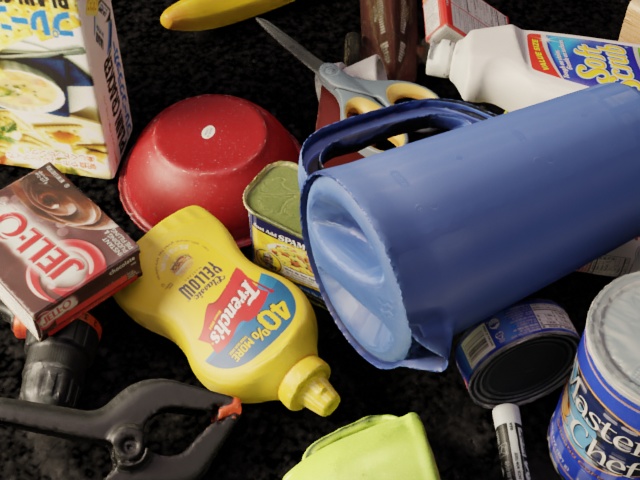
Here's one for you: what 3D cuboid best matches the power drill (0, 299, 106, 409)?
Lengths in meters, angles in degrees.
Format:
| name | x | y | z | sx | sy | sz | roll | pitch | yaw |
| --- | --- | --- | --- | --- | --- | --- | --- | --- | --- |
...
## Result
| name | x | y | z | sx | sy | sz | roll | pitch | yaw |
| --- | --- | --- | --- | --- | --- | --- | --- | --- | --- |
| power drill | -0.251 | 0.052 | 0.781 | 0.187 | 0.057 | 0.184 | 4 | 49 | 0 |

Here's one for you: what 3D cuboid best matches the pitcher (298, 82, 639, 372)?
| name | x | y | z | sx | sy | sz | roll | pitch | yaw |
| --- | --- | --- | --- | --- | --- | --- | --- | --- | --- |
| pitcher | 0.112 | -0.028 | 0.713 | 0.242 | 0.149 | 0.145 | -22 | 14 | -21 |

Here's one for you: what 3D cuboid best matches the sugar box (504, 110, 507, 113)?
| name | x | y | z | sx | sy | sz | roll | pitch | yaw |
| --- | --- | --- | --- | --- | --- | --- | --- | --- | --- |
| sugar box | 0.236 | -0.072 | 0.885 | 0.176 | 0.048 | 0.093 | 22 | 54 | 13 |

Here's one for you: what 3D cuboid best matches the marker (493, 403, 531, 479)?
| name | x | y | z | sx | sy | sz | roll | pitch | yaw |
| --- | --- | --- | --- | --- | --- | --- | --- | --- | --- |
| marker | 0.132 | 0.166 | 0.711 | 0.020 | 0.020 | 0.121 | -2 | 51 | -1 |

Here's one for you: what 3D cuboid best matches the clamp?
| name | x | y | z | sx | sy | sz | roll | pitch | yaw |
| --- | --- | --- | --- | --- | --- | --- | --- | --- | --- |
| clamp | -0.131 | 0.150 | 0.704 | 0.171 | 0.039 | 0.120 | -9 | 83 | -17 |

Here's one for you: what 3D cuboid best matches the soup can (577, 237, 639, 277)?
| name | x | y | z | sx | sy | sz | roll | pitch | yaw |
| --- | --- | --- | --- | --- | --- | --- | --- | --- | --- |
| soup can | 0.216 | -0.007 | 0.819 | 0.102 | 0.068 | 0.068 | 8 | 52 | 5 |

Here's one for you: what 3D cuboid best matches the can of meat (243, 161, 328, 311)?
| name | x | y | z | sx | sy | sz | roll | pitch | yaw |
| --- | --- | --- | --- | --- | --- | --- | --- | --- | --- |
| can of meat | -0.005 | 0.001 | 0.801 | 0.102 | 0.084 | 0.057 | 26 | 56 | 19 |

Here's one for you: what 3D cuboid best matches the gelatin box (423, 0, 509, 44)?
| name | x | y | z | sx | sy | sz | roll | pitch | yaw |
| --- | --- | --- | --- | --- | --- | --- | --- | --- | --- |
| gelatin box | 0.133 | -0.189 | 0.961 | 0.089 | 0.030 | 0.073 | 27 | 45 | -29 |

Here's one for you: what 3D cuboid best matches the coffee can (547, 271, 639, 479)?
| name | x | y | z | sx | sy | sz | roll | pitch | yaw |
| --- | --- | --- | --- | --- | --- | --- | --- | --- | --- |
| coffee can | 0.209 | 0.101 | 0.685 | 0.103 | 0.140 | 0.103 | 0 | 51 | 0 |

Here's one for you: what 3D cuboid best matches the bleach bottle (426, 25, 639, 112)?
| name | x | y | z | sx | sy | sz | roll | pitch | yaw |
| --- | --- | --- | --- | --- | --- | --- | --- | --- | --- |
| bleach bottle | 0.208 | -0.119 | 0.852 | 0.251 | 0.068 | 0.102 | 12 | 51 | 10 |

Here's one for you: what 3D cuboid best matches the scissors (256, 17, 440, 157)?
| name | x | y | z | sx | sy | sz | roll | pitch | yaw |
| --- | --- | --- | --- | --- | --- | --- | --- | --- | --- |
| scissors | 0.029 | -0.137 | 0.887 | 0.096 | 0.016 | 0.202 | -19 | 54 | -18 |

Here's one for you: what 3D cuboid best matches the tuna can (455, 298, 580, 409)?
| name | x | y | z | sx | sy | sz | roll | pitch | yaw |
| --- | --- | --- | --- | --- | --- | --- | --- | --- | --- |
| tuna can | 0.137 | 0.079 | 0.738 | 0.086 | 0.086 | 0.034 | -13 | 51 | -10 |

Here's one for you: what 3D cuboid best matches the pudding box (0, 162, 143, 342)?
| name | x | y | z | sx | sy | sz | roll | pitch | yaw |
| --- | --- | --- | --- | --- | --- | --- | --- | --- | --- |
| pudding box | -0.195 | 0.006 | 0.758 | 0.089 | 0.039 | 0.114 | -35 | 59 | -28 |

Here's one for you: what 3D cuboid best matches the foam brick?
| name | x | y | z | sx | sy | sz | roll | pitch | yaw |
| --- | --- | --- | --- | --- | --- | --- | --- | --- | --- |
| foam brick | 0.023 | -0.084 | 0.889 | 0.051 | 0.053 | 0.078 | 5 | 52 | 3 |

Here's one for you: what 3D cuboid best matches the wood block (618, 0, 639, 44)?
| name | x | y | z | sx | sy | sz | roll | pitch | yaw |
| --- | --- | --- | --- | --- | --- | --- | --- | --- | --- |
| wood block | 0.363 | -0.139 | 0.910 | 0.090 | 0.091 | 0.206 | -37 | 60 | -25 |

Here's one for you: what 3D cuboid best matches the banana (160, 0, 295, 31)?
| name | x | y | z | sx | sy | sz | roll | pitch | yaw |
| --- | --- | --- | --- | --- | --- | --- | --- | --- | --- |
| banana | -0.057 | -0.238 | 1.006 | 0.197 | 0.069 | 0.037 | -24 | 83 | -4 |

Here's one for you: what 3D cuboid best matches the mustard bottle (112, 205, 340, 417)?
| name | x | y | z | sx | sy | sz | roll | pitch | yaw |
| --- | --- | --- | --- | --- | --- | --- | --- | --- | --- |
| mustard bottle | -0.059 | 0.061 | 0.770 | 0.192 | 0.058 | 0.096 | 39 | 69 | 26 |

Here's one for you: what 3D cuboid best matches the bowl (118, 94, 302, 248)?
| name | x | y | z | sx | sy | sz | roll | pitch | yaw |
| --- | --- | --- | --- | --- | --- | --- | --- | --- | --- |
| bowl | -0.088 | -0.069 | 0.877 | 0.162 | 0.055 | 0.162 | 0 | 51 | 0 |
